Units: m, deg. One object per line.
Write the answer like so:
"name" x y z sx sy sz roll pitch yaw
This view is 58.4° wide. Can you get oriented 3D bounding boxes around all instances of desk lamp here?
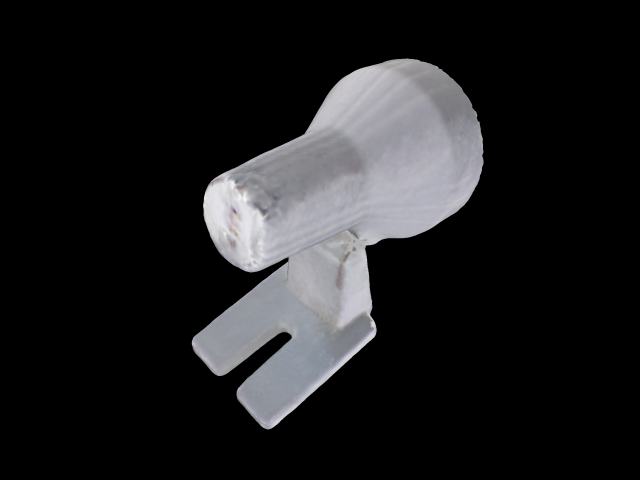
"desk lamp" 0.004 0.001 0.400 0.117 0.214 0.203 39 63 25
